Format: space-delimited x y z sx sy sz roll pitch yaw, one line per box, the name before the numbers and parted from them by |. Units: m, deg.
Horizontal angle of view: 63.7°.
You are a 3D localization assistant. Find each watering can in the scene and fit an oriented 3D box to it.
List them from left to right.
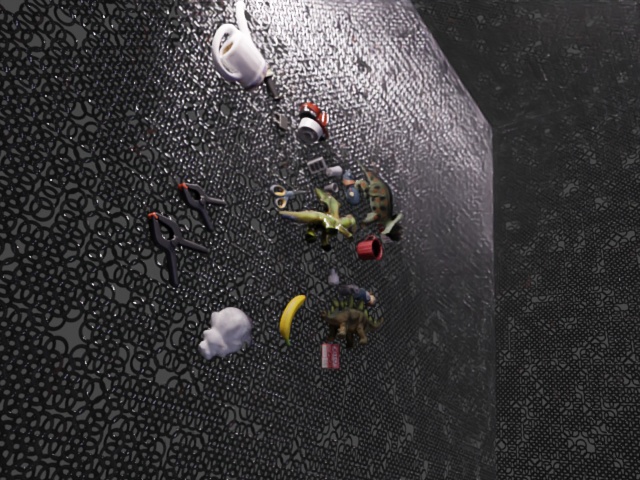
watering can | -0.268 -0.667 1.802 0.221 0.103 0.356 45 46 -38

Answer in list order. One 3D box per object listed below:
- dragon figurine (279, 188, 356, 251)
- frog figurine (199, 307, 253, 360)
dragon figurine | 0.006 -0.102 2.023 0.406 0.120 0.249 29 38 -32
frog figurine | -0.280 0.268 1.488 0.160 0.120 0.139 -10 55 -46
